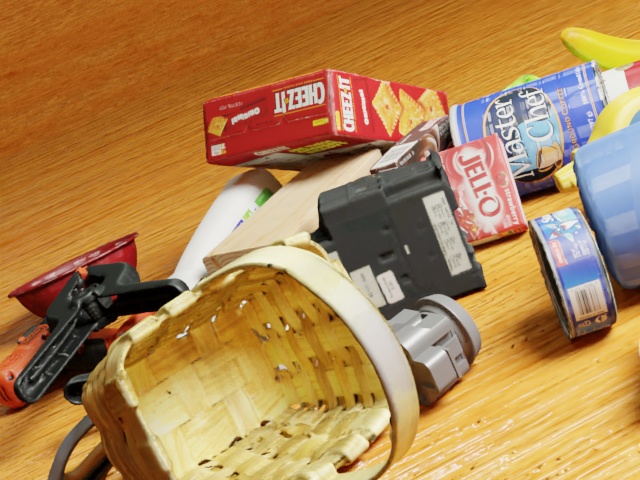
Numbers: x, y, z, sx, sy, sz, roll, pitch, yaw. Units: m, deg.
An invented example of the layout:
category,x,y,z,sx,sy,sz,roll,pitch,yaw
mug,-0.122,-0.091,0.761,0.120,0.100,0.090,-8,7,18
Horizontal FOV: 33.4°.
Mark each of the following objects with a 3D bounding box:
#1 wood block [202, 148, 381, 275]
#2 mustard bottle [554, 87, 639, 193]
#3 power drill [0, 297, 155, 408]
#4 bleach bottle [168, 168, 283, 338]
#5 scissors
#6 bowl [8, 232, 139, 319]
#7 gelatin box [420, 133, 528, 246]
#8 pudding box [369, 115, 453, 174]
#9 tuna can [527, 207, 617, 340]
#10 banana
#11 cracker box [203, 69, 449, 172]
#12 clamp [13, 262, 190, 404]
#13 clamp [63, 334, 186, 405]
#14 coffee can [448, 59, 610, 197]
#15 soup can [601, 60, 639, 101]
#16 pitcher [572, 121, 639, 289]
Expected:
category,x,y,z,sx,sy,sz,roll,pitch,yaw
wood block,-0.007,0.002,0.991,0.090,0.091,0.205,-10,22,33
mustard bottle,0.282,-0.083,0.868,0.191,0.096,0.058,-23,19,1
power drill,-0.209,0.090,1.046,0.188,0.057,0.184,-16,22,31
bleach bottle,-0.086,0.033,1.020,0.068,0.102,0.250,-21,25,28
scissors,-0.186,0.196,0.743,0.016,0.096,0.202,37,89,39
bowl,-0.268,0.050,1.211,0.162,0.055,0.162,-24,8,4
gelatin box,0.136,-0.041,0.943,0.073,0.089,0.030,-18,-14,16
pudding box,0.102,-0.057,1.028,0.039,0.090,0.113,-10,23,42
tuna can,0.170,0.022,0.721,0.034,0.086,0.086,-19,18,6
banana,0.357,-0.214,1.178,0.197,0.070,0.037,-5,47,-4
cracker box,0.011,-0.117,1.092,0.164,0.072,0.213,-9,-6,37
clamp,-0.209,0.068,0.955,0.164,0.036,0.210,-34,20,-12
clamp,-0.120,0.110,0.868,0.120,0.039,0.171,28,44,33
coffee can,0.204,-0.098,0.999,0.140,0.103,0.102,-17,19,19
soup can,0.310,-0.140,1.051,0.102,0.068,0.068,-17,19,21
pitcher,0.303,-0.059,0.727,0.243,0.145,0.149,-20,-11,18
